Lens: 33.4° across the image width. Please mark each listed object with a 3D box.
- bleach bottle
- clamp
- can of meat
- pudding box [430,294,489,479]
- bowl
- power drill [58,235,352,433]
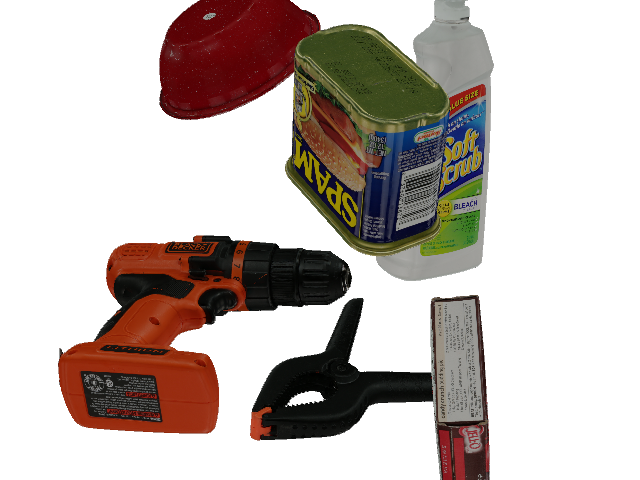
[{"bbox_3d":[0.106,-0.094,0.973,0.102,0.251,0.068,-10,24,-26],"label":"bleach bottle"},{"bbox_3d":[0.028,0.131,0.966,0.165,0.036,0.209,28,38,33],"label":"clamp"},{"bbox_3d":[0.024,-0.056,0.574,0.057,0.084,0.102,-19,45,-24],"label":"can of meat"},{"bbox_3d":[0.099,0.109,0.757,0.039,0.113,0.090,-4,-44,5],"label":"pudding box"},{"bbox_3d":[-0.084,-0.177,0.942,0.162,0.055,0.162,-20,35,15],"label":"bowl"},{"bbox_3d":[-0.081,0.057,0.731,0.184,0.057,0.187,-1,25,13],"label":"power drill"}]
